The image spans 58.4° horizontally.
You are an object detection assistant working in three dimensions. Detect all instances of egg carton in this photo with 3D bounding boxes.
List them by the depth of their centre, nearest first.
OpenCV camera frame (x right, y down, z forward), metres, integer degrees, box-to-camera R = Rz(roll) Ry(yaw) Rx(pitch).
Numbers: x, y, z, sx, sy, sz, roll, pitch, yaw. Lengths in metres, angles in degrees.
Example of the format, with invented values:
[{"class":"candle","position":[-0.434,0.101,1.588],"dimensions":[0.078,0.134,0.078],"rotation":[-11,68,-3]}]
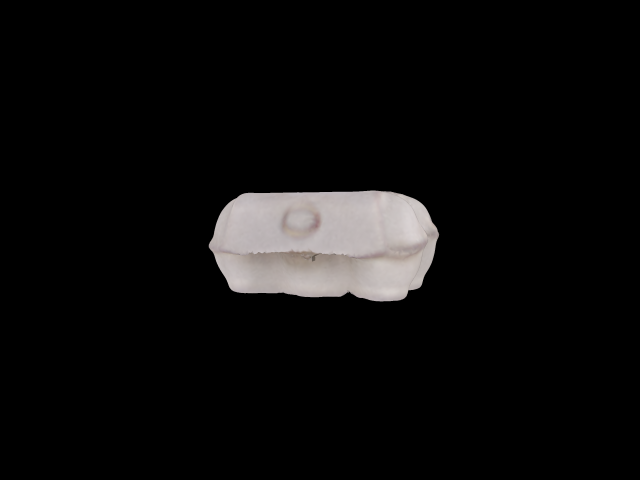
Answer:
[{"class":"egg carton","position":[0.004,0.001,0.400],"dimensions":[0.150,0.069,0.107],"rotation":[1,4,20]}]
